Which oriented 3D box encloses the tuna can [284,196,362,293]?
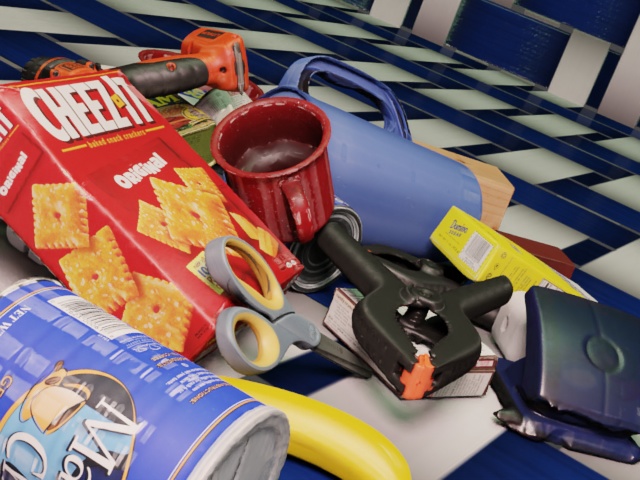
[{"bbox_3d":[-0.006,0.001,0.897,0.085,0.086,0.034,1,28,-46],"label":"tuna can"}]

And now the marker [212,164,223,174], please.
[{"bbox_3d":[-0.112,-0.081,1.126,0.121,0.020,0.020,14,19,-18],"label":"marker"}]

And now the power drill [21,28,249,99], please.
[{"bbox_3d":[-0.177,-0.157,1.016,0.187,0.057,0.185,-19,27,-27],"label":"power drill"}]

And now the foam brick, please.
[{"bbox_3d":[0.212,0.030,1.098,0.078,0.053,0.051,16,18,-15],"label":"foam brick"}]

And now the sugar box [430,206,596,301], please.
[{"bbox_3d":[0.193,0.038,0.998,0.176,0.048,0.093,27,13,-30],"label":"sugar box"}]

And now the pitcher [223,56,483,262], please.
[{"bbox_3d":[0.041,-0.061,1.014,0.242,0.149,0.145,14,38,-39],"label":"pitcher"}]

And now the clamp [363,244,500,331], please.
[{"bbox_3d":[0.097,0.035,0.988,0.171,0.039,0.120,21,10,-18],"label":"clamp"}]

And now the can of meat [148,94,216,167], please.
[{"bbox_3d":[-0.157,-0.102,1.052,0.101,0.057,0.084,-24,47,-37],"label":"can of meat"}]

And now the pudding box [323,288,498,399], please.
[{"bbox_3d":[0.070,0.079,0.832,0.089,0.039,0.114,3,23,-37],"label":"pudding box"}]

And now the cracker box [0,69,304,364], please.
[{"bbox_3d":[-0.125,-0.019,0.738,0.214,0.072,0.164,47,23,5],"label":"cracker box"}]

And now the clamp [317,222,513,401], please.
[{"bbox_3d":[0.080,0.054,0.787,0.164,0.036,0.210,14,23,-9],"label":"clamp"}]

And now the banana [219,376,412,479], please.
[{"bbox_3d":[-0.026,0.113,0.630,0.198,0.037,0.069,21,17,1],"label":"banana"}]

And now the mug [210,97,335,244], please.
[{"bbox_3d":[-0.028,-0.044,0.825,0.093,0.081,0.117,-21,46,-10],"label":"mug"}]

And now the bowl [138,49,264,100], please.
[{"bbox_3d":[-0.152,-0.180,1.309,0.162,0.055,0.162,18,18,-6],"label":"bowl"}]

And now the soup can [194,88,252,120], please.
[{"bbox_3d":[-0.081,-0.103,1.098,0.102,0.069,0.068,51,29,21],"label":"soup can"}]

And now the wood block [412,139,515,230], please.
[{"bbox_3d":[0.094,-0.060,1.173,0.206,0.090,0.091,17,18,-10],"label":"wood block"}]

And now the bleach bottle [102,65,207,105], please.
[{"bbox_3d":[-0.166,-0.144,1.185,0.250,0.068,0.102,15,17,-9],"label":"bleach bottle"}]

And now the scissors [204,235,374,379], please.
[{"bbox_3d":[-0.015,0.074,0.703,0.201,0.016,0.096,49,33,-38],"label":"scissors"}]

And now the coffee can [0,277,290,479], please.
[{"bbox_3d":[-0.100,0.093,0.505,0.140,0.103,0.102,27,19,20],"label":"coffee can"}]
